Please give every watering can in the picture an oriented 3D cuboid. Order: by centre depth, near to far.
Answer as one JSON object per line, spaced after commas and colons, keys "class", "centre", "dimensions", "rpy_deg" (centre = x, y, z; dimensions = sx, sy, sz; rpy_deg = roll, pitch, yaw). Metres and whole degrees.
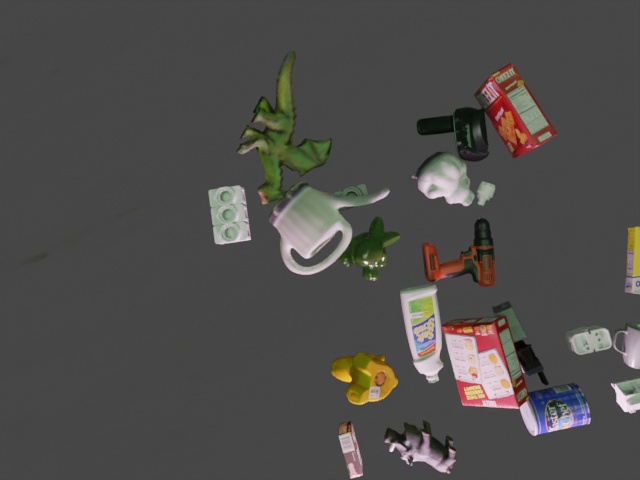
{"class": "watering can", "centre": [0.004, -0.069, 1.364], "dimensions": [0.225, 0.104, 0.344], "rpy_deg": [45, 107, 9]}

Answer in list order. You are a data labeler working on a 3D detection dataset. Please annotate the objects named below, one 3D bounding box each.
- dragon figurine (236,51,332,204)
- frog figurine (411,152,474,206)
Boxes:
{"class": "dragon figurine", "centre": [-0.081, -0.290, 1.427], "dimensions": [0.242, 0.123, 0.410], "rpy_deg": [29, 90, -13]}
{"class": "frog figurine", "centre": [0.338, -0.152, 1.367], "dimensions": [0.139, 0.120, 0.161], "rpy_deg": [-35, 73, -18]}
